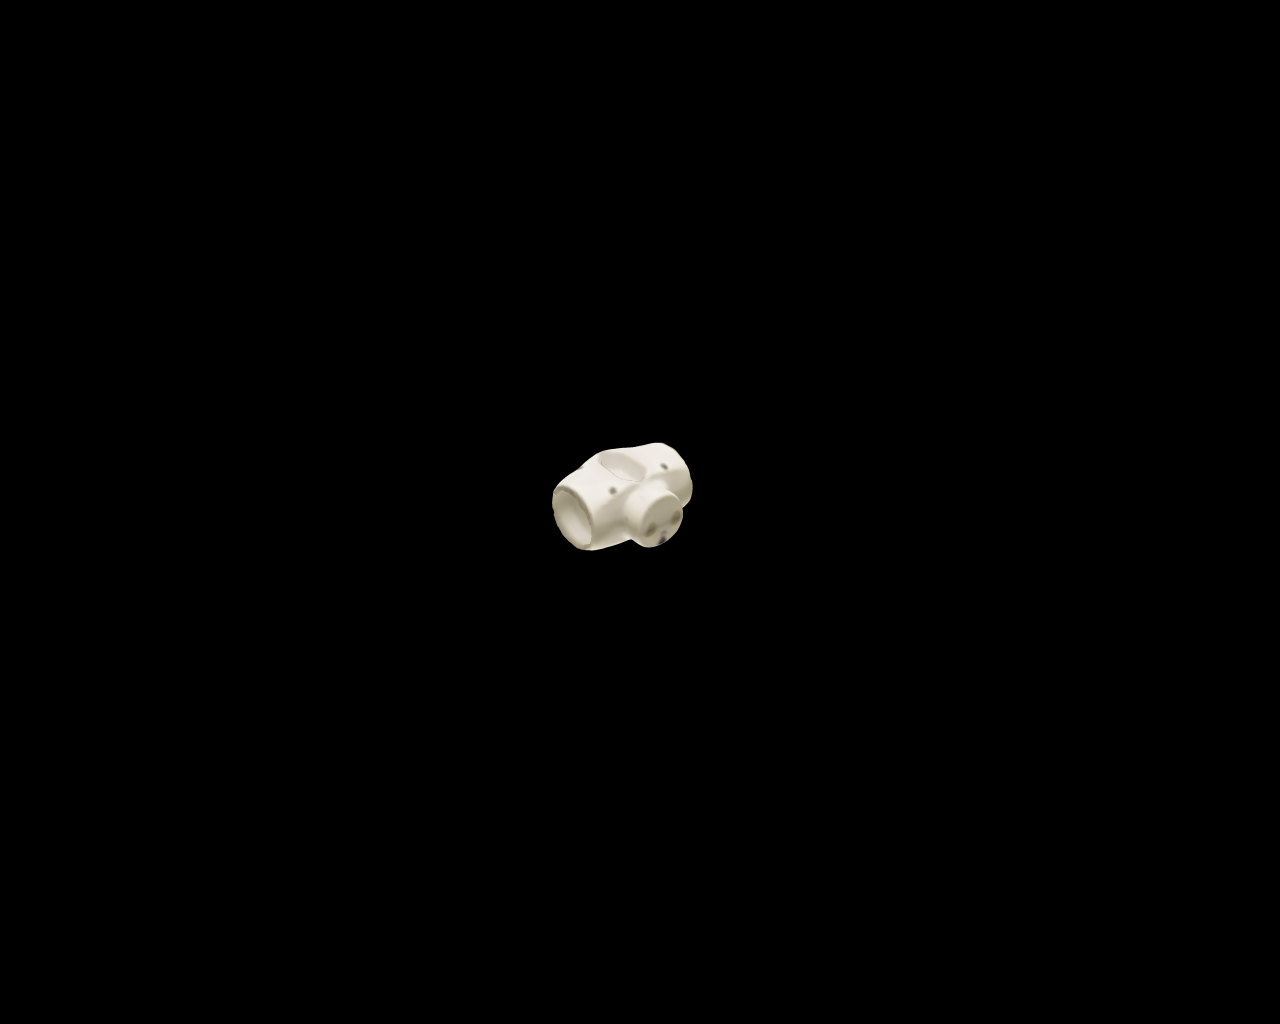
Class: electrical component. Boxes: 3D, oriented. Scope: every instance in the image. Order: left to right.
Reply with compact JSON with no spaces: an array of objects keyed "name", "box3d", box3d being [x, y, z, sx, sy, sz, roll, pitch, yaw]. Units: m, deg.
[{"name":"electrical component","box3d":[0.001,-0.003,0.650,0.077,0.043,0.079,-24,41,-31]}]
